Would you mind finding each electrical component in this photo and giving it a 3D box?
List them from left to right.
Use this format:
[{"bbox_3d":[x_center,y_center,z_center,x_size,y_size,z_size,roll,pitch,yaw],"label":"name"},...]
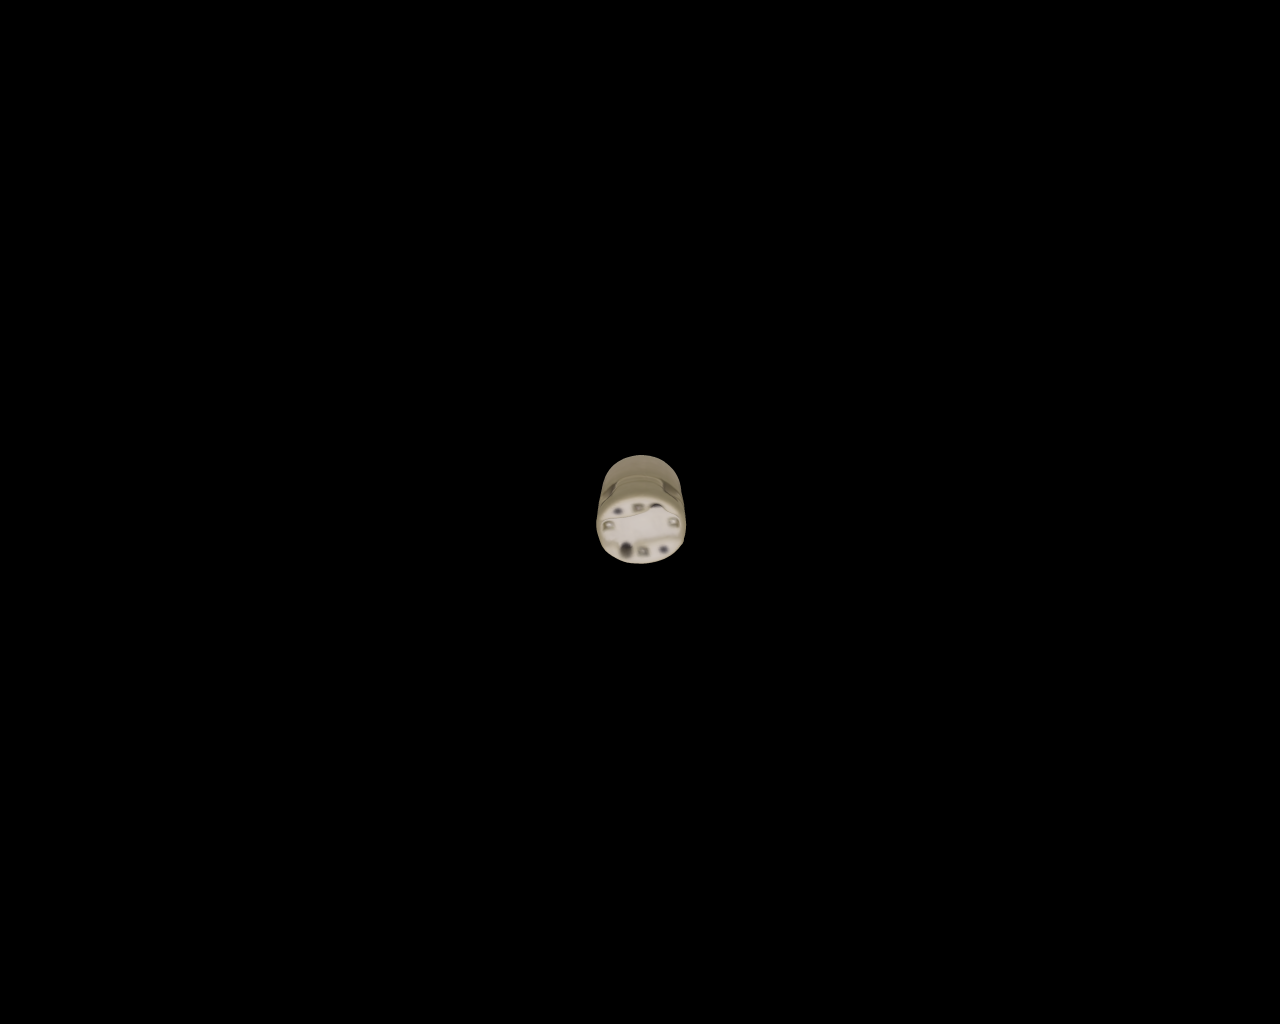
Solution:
[{"bbox_3d":[0.001,-0.003,0.650,0.055,0.055,0.047,0,37,0],"label":"electrical component"}]
